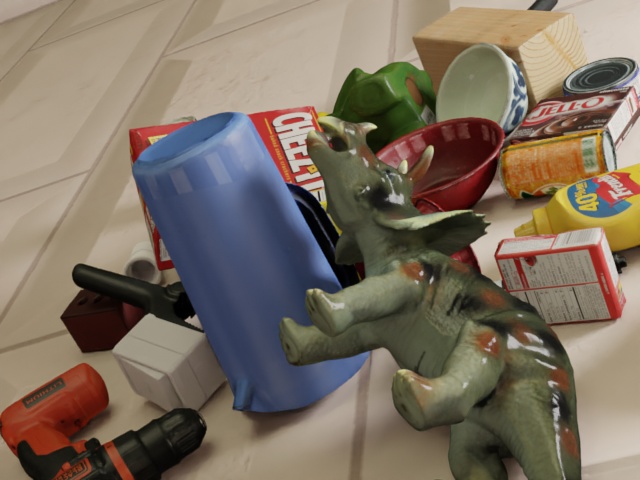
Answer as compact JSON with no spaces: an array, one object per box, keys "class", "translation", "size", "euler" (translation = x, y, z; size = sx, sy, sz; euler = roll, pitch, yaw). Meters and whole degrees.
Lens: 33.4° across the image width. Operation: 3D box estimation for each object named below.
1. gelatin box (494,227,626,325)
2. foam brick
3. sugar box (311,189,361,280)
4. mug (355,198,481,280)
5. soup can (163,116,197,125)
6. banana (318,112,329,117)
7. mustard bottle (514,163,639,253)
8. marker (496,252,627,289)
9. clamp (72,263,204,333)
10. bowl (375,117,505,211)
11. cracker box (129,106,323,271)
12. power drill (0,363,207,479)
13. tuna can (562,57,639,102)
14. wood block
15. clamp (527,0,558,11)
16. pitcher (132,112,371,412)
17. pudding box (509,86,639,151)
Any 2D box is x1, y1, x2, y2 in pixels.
[{"class":"gelatin box","translation":[0.194,0.031,0.866],"size":[0.089,0.073,0.030],"euler":[-8,29,31]},{"class":"foam brick","translation":[-0.228,0.083,1.151],"size":[0.078,0.051,0.053],"euler":[-11,30,26]},{"class":"sugar box","translation":[-0.007,0.002,1.038],"size":[0.176,0.093,0.048],"euler":[-15,24,0]},{"class":"mug","translation":[0.078,0.015,0.966],"size":[0.081,0.093,0.117],"euler":[-35,55,-11]},{"class":"soup can","translation":[-0.171,-0.102,1.392],"size":[0.068,0.102,0.068],"euler":[-19,26,10]},{"class":"banana","translation":[-0.026,-0.115,1.374],"size":[0.070,0.037,0.197],"euler":[-26,17,43]},{"class":"mustard bottle","translation":[0.265,-0.028,0.934],"size":[0.192,0.058,0.096],"euler":[-18,28,14]},{"class":"marker","translation":[0.202,0.033,0.917],"size":[0.121,0.020,0.020],"euler":[-15,27,18]},{"class":"clamp","translation":[-0.154,0.062,1.088],"size":[0.164,0.036,0.210],"euler":[-13,35,-20]},{"class":"bowl","translation":[0.124,-0.066,1.126],"size":[0.162,0.055,0.162],"euler":[-20,26,10]},{"class":"cracker box","translation":[-0.087,-0.062,1.155],"size":[0.213,0.072,0.164],"euler":[-10,47,-13]},{"class":"power drill","translation":[-0.204,0.178,0.947],"size":[0.184,0.057,0.188],"euler":[-30,26,-14]},{"class":"tuna can","translation":[0.313,-0.169,1.182],"size":[0.086,0.033,0.086],"euler":[-19,27,10]},{"class":"wood block","translation":[0.218,-0.223,1.301],"size":[0.090,0.091,0.206],"euler":[-34,27,-20]},{"class":"clamp","translation":[0.275,-0.289,1.434],"size":[0.120,0.039,0.171],"euler":[-25,31,12]},{"class":"pitcher","translation":[-0.055,0.013,0.920],"size":[0.145,0.243,0.149],"euler":[-24,19,2]},{"class":"pudding box","translation":[0.269,-0.120,1.123],"size":[0.114,0.039,0.089],"euler":[-2,34,39]}]
